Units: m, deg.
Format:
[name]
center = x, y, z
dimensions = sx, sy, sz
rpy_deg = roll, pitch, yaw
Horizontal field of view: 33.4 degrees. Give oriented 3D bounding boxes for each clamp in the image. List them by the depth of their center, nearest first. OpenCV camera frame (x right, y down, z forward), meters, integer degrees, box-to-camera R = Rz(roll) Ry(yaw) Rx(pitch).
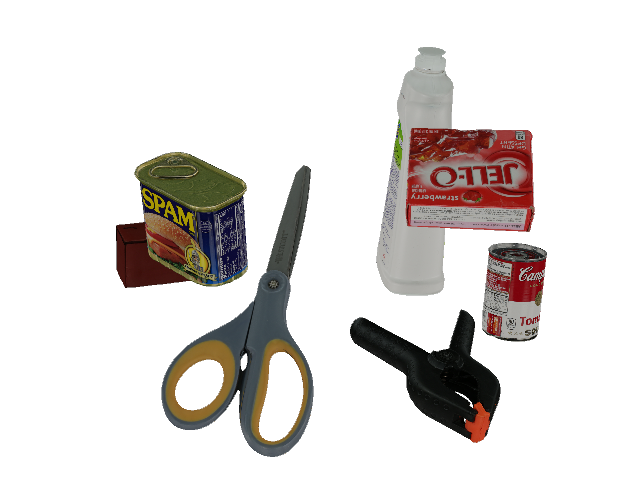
[clamp]
center = 0.113, 0.110, 0.932
dimensions = 0.120, 0.039, 0.172
rpy_deg = -13, 35, -22

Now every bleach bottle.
[bleach bottle]
center = 0.104, -0.074, 1.119
dimensions = 0.068, 0.251, 0.102
rpy_deg = 0, 26, -8

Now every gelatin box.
[gelatin box]
center = 0.107, -0.045, 0.762
dimensions = 0.089, 0.073, 0.030
rpy_deg = 2, -37, 6

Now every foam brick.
[foam brick]
center = -0.170, 0.012, 1.107
dimensions = 0.078, 0.051, 0.053
rpy_deg = -6, 22, -19

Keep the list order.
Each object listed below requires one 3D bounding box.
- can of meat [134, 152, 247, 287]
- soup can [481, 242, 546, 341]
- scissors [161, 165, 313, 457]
[can of meat]
center = -0.109, -0.017, 0.914
dimensions = 0.102, 0.084, 0.057
rpy_deg = 27, 42, 36
[soup can]
center = 0.228, 0.061, 1.262
dimensions = 0.068, 0.102, 0.068
rpy_deg = 3, 16, -1
[scissors]
center = -0.047, 0.037, 0.644
dimensions = 0.096, 0.202, 0.016
rpy_deg = -5, -36, 1
